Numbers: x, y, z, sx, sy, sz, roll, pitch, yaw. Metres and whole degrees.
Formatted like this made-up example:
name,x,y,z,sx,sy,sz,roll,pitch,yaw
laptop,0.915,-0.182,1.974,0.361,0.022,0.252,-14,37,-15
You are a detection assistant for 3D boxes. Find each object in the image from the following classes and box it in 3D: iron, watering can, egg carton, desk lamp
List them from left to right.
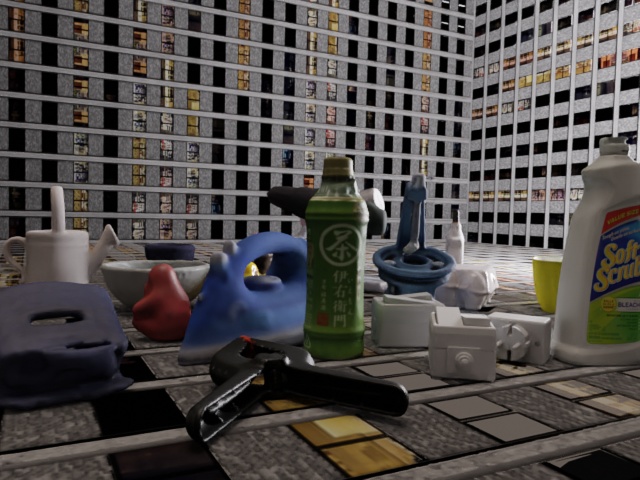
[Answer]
name,x,y,z,sx,sy,sz,roll,pitch,yaw
watering can,-0.442,0.005,0.986,0.100,0.194,0.173,4,4,45
iron,-0.075,0.054,0.690,0.118,0.141,0.259,3,3,29
desk lamp,0.058,-0.004,1.216,0.202,0.213,0.118,3,3,26
egg carton,0.260,0.082,1.027,0.107,0.069,0.151,3,3,24

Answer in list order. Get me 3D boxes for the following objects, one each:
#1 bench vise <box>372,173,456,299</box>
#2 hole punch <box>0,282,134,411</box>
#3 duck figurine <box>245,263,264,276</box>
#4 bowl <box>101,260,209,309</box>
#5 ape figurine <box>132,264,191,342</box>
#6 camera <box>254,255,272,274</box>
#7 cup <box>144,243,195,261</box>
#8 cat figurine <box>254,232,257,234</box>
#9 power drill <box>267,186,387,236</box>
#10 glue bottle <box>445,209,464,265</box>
name,x,y,z,sx,sy,sz,roll,pitch,yaw
bench vise,0.127,0.011,0.873,0.122,0.220,0.207,0,3,-17
hole punch,-0.223,0.085,0.491,0.109,0.091,0.100,-1,3,-35
duck figurine,-0.120,0.073,0.851,0.105,0.086,0.077,0,3,-20
bowl,-0.256,0.073,0.899,0.167,0.075,0.167,1,3,0
ape figurine,-0.192,0.075,0.706,0.078,0.092,0.076,-1,3,-35
camera,-0.033,0.064,0.940,0.137,0.101,0.142,0,3,-28
cup,-0.284,0.054,1.083,0.092,0.095,0.117,1,3,-16
cat figurine,-0.118,0.043,1.153,0.067,0.118,0.127,1,3,-6
power drill,0.010,0.004,1.085,0.229,0.208,0.076,2,3,4
glue bottle,0.281,0.023,1.193,0.037,0.173,0.078,2,3,8
